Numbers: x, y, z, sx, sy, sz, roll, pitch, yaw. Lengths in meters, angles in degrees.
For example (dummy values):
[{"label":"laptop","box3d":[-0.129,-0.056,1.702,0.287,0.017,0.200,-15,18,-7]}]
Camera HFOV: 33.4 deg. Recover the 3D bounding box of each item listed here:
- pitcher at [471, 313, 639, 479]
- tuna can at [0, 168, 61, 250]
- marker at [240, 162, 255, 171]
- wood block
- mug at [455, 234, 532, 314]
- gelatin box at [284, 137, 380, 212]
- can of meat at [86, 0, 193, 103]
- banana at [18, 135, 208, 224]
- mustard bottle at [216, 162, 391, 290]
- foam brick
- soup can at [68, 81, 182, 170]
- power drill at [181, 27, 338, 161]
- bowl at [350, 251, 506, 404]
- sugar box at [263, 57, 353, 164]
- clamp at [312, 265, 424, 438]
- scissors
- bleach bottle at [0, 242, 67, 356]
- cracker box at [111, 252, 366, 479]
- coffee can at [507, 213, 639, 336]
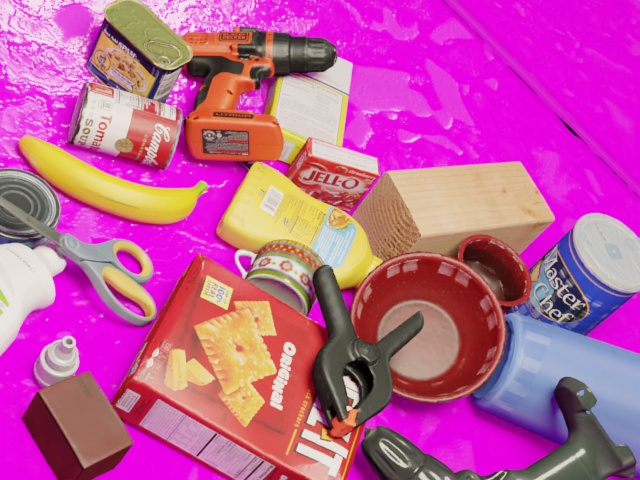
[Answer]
[{"label":"pitcher","box3d":[0.287,0.163,1.139,0.242,0.149,0.145,22,64,-10]},{"label":"tuna can","box3d":[-0.287,-0.025,0.998,0.086,0.034,0.086,16,48,-19]},{"label":"marker","box3d":[-0.071,-0.080,1.183,0.121,0.020,0.020,47,46,11]},{"label":"wood block","box3d":[0.153,-0.026,1.225,0.205,0.091,0.090,-7,59,-35]},{"label":"mug","box3d":[0.179,0.048,1.186,0.093,0.082,0.117,42,45,5]},{"label":"gelatin box","box3d":[0.011,-0.071,1.187,0.089,0.073,0.030,15,50,-21]},{"label":"can of meat","box3d":[-0.198,-0.196,1.154,0.102,0.084,0.057,43,45,6]},{"label":"banana","box3d":[-0.207,-0.054,1.071,0.197,0.037,0.069,16,30,-21]},{"label":"mustard bottle","box3d":[-0.008,0.002,1.127,0.191,0.058,0.096,30,51,-7]},{"label":"foam brick","box3d":[-0.202,0.159,0.889,0.052,0.051,0.078,-20,67,-42]},{"label":"soup can","box3d":[-0.201,-0.118,1.101,0.102,0.069,0.068,15,49,-20]},{"label":"power drill","box3d":[-0.073,-0.166,1.182,0.184,0.057,0.187,0,44,2]},{"label":"bowl","box3d":[0.107,0.096,1.101,0.162,0.055,0.162,2,67,-5]},{"label":"sugar box","box3d":[-0.016,-0.160,1.264,0.093,0.048,0.176,22,43,-14]},{"label":"clamp","box3d":[0.044,0.109,0.991,0.120,0.039,0.171,16,52,-15]},{"label":"scissors","box3d":[-0.221,-0.001,0.984,0.201,0.016,0.096,47,28,-21]},{"label":"bleach bottle","box3d":[-0.301,0.077,0.889,0.102,0.068,0.250,43,43,5]},{"label":"cracker box","box3d":[-0.061,0.133,0.980,0.213,0.072,0.164,31,45,-7]},{"label":"coffee can","box3d":[0.291,0.051,1.210,0.102,0.140,0.103,17,48,-20]}]
